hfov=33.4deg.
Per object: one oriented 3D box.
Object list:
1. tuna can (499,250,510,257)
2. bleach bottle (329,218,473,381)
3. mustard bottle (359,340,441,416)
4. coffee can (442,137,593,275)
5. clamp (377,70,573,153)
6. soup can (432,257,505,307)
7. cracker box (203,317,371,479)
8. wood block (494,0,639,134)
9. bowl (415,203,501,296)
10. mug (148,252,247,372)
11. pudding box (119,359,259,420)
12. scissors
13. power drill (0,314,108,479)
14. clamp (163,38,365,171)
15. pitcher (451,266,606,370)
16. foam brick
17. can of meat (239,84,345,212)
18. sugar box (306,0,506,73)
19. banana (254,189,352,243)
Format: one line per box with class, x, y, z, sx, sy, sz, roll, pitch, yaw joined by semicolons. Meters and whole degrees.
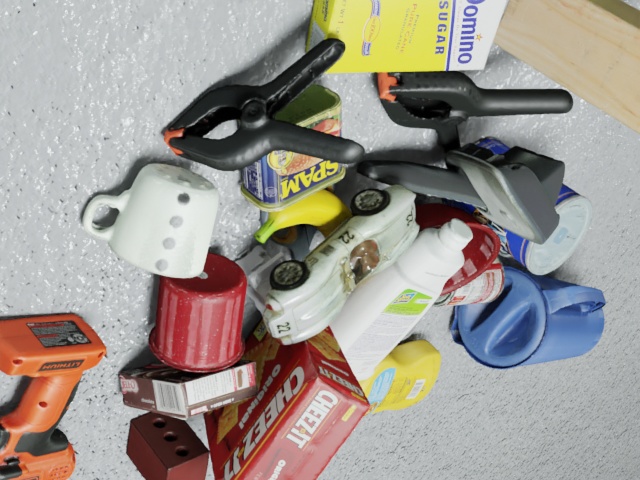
tuna can;0.245;-0.023;1.356;0.086;0.034;0.086;-28;140;-27
bleach bottle;0.081;0.063;1.156;0.102;0.068;0.251;3;142;-41
mustard bottle;0.065;0.176;1.327;0.191;0.058;0.096;-3;130;-46
coffee can;0.225;-0.040;1.224;0.102;0.140;0.103;-28;140;-27
clamp;0.144;-0.137;1.079;0.165;0.036;0.209;-21;156;38
soup can;0.171;0.047;1.311;0.102;0.069;0.069;-1;123;-46
cracker box;-0.044;0.167;1.073;0.072;0.214;0.164;32;100;-19
wood block;0.291;-0.194;1.094;0.090;0.206;0.090;-6;128;-44
bowl;0.117;0.007;1.196;0.162;0.055;0.162;-12;148;-8
mug;-0.109;0.059;1.015;0.117;0.093;0.081;-52;156;-57
pudding box;-0.129;0.140;1.039;0.089;0.114;0.039;-13;100;-41
scissors;-0.007;0.001;1.121;0.096;0.016;0.201;-42;145;-10
power drill;-0.278;0.157;0.940;0.184;0.057;0.188;-4;128;-50
clamp;-0.046;-0.111;0.902;0.171;0.120;0.039;-4;149;11
pitcher;0.305;0.105;1.453;0.242;0.149;0.145;7;108;-54
foam brick;-0.159;0.222;1.110;0.052;0.078;0.051;-16;135;-38
can of meat;-0.026;-0.087;0.983;0.102;0.058;0.084;-28;137;-28
sugar box;0.079;-0.200;0.962;0.176;0.048;0.093;-5;130;-23
banana;-0.001;-0.015;1.064;0.197;0.037;0.070;22;101;-56
